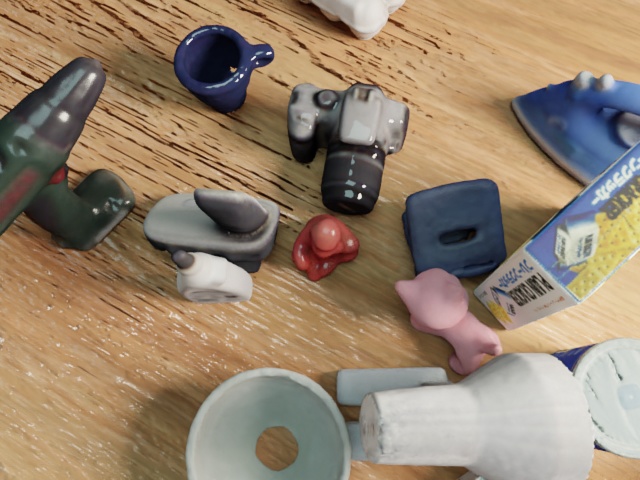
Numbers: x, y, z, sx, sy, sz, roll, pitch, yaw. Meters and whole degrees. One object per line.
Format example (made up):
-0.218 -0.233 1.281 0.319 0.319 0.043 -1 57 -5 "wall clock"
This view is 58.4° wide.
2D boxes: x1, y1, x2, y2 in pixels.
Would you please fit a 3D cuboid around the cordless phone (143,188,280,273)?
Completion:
-0.124 -0.030 0.611 0.147 0.185 0.094 2 75 4 "cordless phone"

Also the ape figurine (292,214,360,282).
0.006 0.002 0.643 0.077 0.092 0.076 4 75 5 "ape figurine"

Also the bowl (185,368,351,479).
-0.050 0.219 0.598 0.167 0.075 0.167 -1 75 3 "bowl"

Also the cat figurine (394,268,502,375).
0.139 0.079 0.602 0.067 0.118 0.127 -45 77 -8 "cat figurine"

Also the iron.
0.345 -0.125 0.633 0.258 0.141 0.119 30 79 10 "iron"

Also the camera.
0.026 -0.106 0.666 0.143 0.101 0.137 9 76 6 "camera"

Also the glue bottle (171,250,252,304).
-0.122 0.036 0.600 0.078 0.173 0.037 -1 75 3 "glue bottle"

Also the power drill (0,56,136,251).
-0.285 -0.067 0.618 0.075 0.208 0.230 40 81 12 "power drill"

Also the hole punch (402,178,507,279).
0.152 -0.008 0.638 0.108 0.091 0.101 -12 75 0 "hole punch"

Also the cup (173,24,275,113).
-0.109 -0.202 0.702 0.117 0.095 0.091 -12 75 0 "cup"

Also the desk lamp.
0.114 0.169 0.531 0.203 0.213 0.118 -2 75 3 "desk lamp"

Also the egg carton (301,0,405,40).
0.036 -0.333 0.742 0.150 0.069 0.107 35 80 11 "egg carton"
